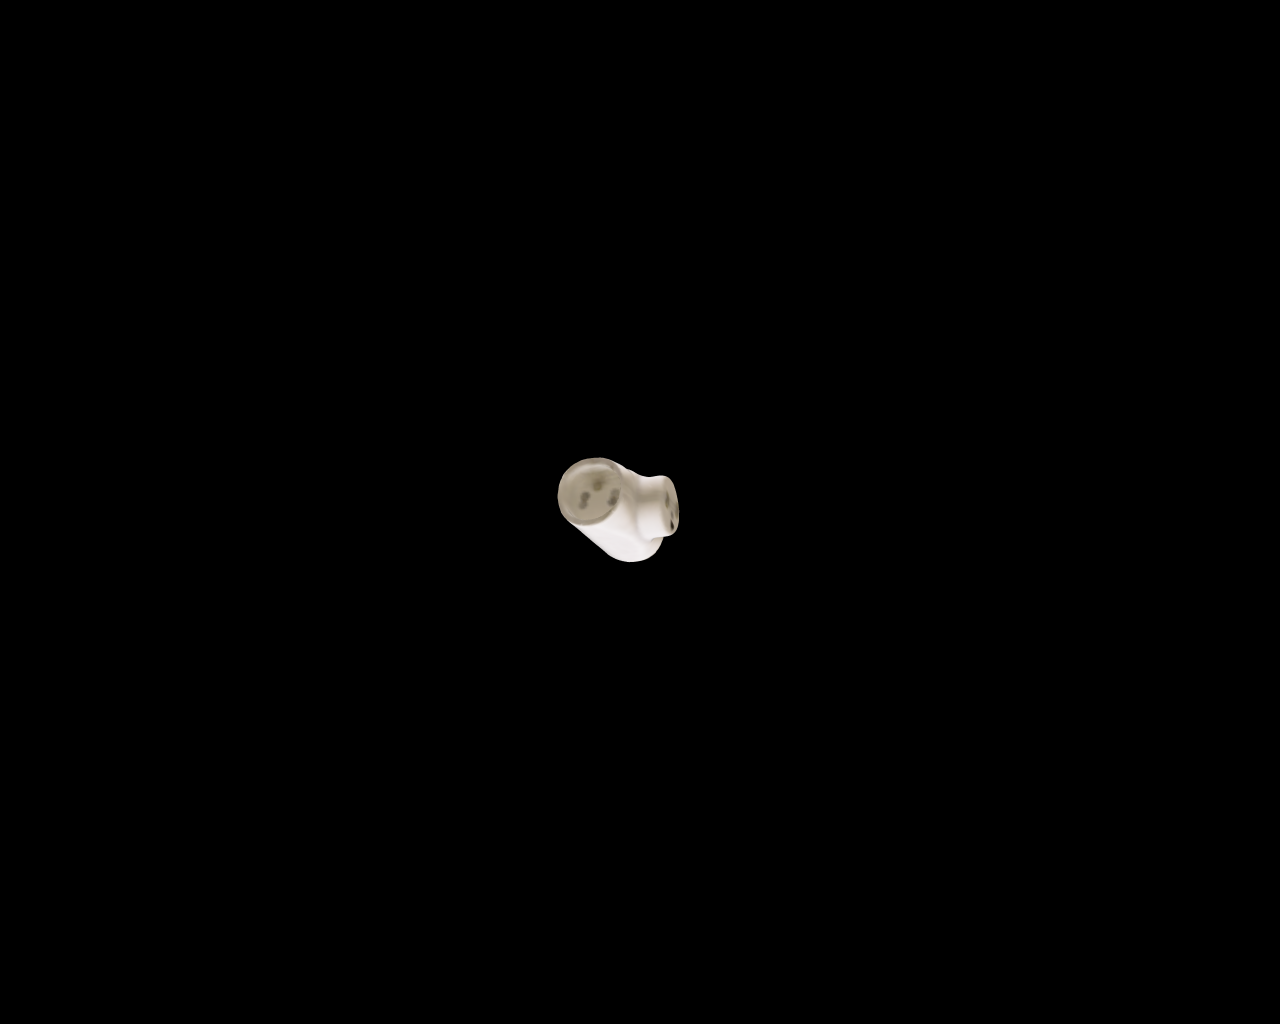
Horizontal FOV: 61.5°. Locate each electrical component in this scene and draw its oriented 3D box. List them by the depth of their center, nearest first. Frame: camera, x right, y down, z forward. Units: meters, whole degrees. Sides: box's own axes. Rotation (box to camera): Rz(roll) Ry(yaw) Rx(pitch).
[{"bbox_3d":[0.001,-0.003,0.650,0.079,0.044,0.077,-7,-21,18],"label":"electrical component"}]
